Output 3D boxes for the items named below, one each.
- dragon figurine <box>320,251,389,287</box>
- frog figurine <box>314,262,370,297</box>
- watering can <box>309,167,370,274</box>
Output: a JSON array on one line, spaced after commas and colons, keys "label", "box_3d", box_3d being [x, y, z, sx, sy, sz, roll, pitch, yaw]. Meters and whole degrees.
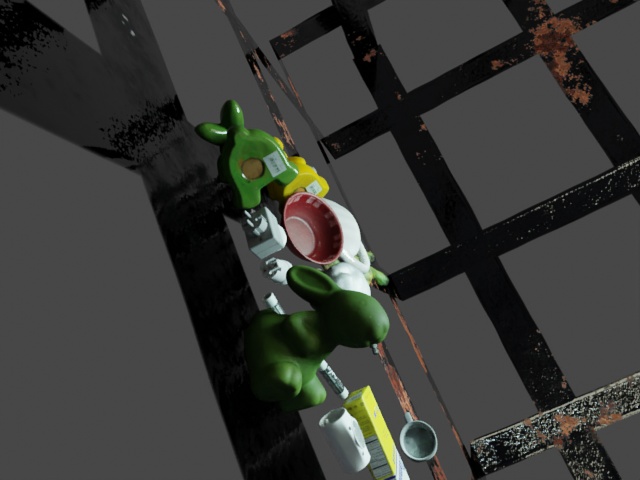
[{"label": "dragon figurine", "box_3d": [0.056, 0.048, 1.357, 0.239, 0.121, 0.419, 39, 15, -48]}, {"label": "frog figurine", "box_3d": [0.056, 0.127, 1.059, 0.162, 0.123, 0.135, -124, -159, -61]}, {"label": "watering can", "box_3d": [0.004, -0.063, 1.246, 0.223, 0.103, 0.353, 16, 39, -58]}]
